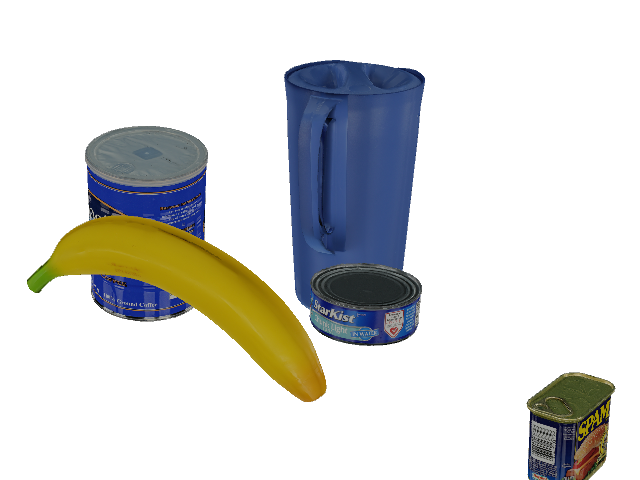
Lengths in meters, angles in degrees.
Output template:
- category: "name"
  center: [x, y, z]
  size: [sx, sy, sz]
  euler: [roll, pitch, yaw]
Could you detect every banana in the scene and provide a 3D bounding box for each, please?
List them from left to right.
- category: "banana"
  center: [-0.080, 0.030, 0.638]
  size: [0.198, 0.070, 0.037]
  euler: [21, 26, 12]

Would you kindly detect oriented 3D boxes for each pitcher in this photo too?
- category: "pitcher"
  center: [0.025, -0.047, 1.043]
  size: [0.149, 0.243, 0.145]
  euler: [-8, 24, -21]

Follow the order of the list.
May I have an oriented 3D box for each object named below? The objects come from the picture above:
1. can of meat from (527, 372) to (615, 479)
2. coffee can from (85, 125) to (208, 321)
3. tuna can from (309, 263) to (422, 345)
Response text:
- category: "can of meat"
  center: [0.244, 0.189, 1.046]
  size: [0.058, 0.084, 0.101]
  euler: [13, 23, 37]
- category: "coffee can"
  center: [-0.151, -0.015, 0.933]
  size: [0.103, 0.140, 0.103]
  euler: [4, 31, -2]
- category: "tuna can"
  center: [0.034, 0.048, 0.820]
  size: [0.086, 0.034, 0.086]
  euler: [2, 21, -1]
